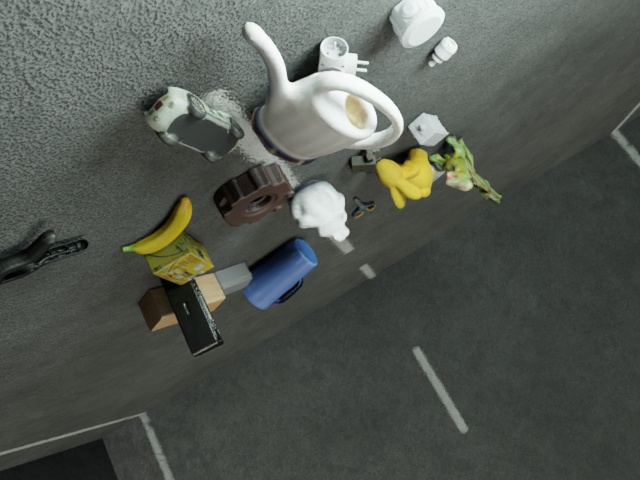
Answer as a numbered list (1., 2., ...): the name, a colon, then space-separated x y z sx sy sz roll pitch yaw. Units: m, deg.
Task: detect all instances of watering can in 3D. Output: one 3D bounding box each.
1. watering can: -0.026 -0.212 0.809 0.345 0.105 0.222 20 156 -39

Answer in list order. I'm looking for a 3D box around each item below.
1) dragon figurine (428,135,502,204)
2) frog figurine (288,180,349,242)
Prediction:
1. dragon figurine: 0.472 -0.200 1.605 0.120 0.246 0.412 -46 157 30
2. frog figurine: 0.004 -0.065 1.286 0.138 0.161 0.120 -25 162 -19
